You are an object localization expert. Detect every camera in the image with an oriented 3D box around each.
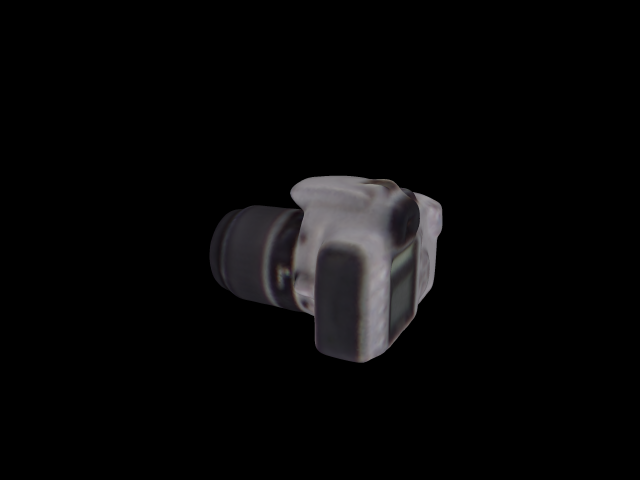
[{"bbox_3d":[0.004,0.001,0.400,0.136,0.101,0.143,8,19,25],"label":"camera"}]
